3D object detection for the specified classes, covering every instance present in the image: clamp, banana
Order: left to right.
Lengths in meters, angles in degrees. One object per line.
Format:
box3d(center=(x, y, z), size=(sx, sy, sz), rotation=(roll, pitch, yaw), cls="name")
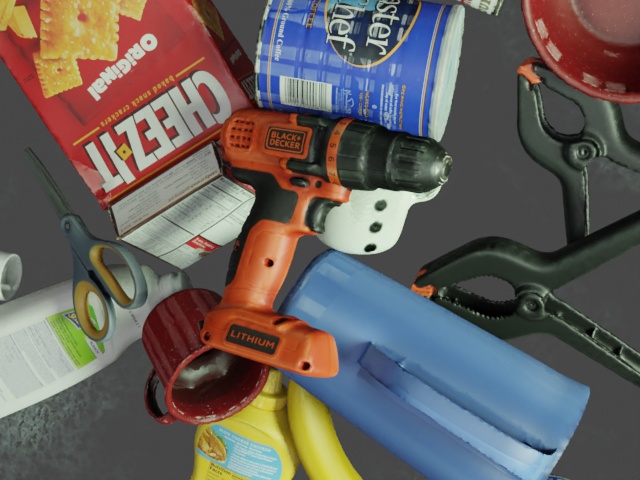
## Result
box3d(center=(0.012, 0.179, 0.925), size=(0.037, 0.069, 0.198), rotation=(3, 114, 57), cls="banana")
box3d(center=(0.179, 0.051, 0.855), size=(0.210, 0.036, 0.164), rotation=(-2, 120, 25), cls="clamp")
box3d(center=(0.216, -0.072, 0.819), size=(0.120, 0.039, 0.171), rotation=(-26, 102, 19), cls="clamp")

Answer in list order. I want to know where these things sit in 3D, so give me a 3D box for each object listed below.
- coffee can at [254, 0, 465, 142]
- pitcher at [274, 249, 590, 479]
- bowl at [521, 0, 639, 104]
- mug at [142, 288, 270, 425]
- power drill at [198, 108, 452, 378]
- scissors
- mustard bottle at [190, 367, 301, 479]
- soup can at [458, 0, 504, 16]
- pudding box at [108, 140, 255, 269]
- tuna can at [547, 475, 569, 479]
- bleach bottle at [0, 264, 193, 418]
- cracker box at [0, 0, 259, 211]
box3d(center=(0.031, -0.137, 0.810), size=(0.140, 0.102, 0.103), rotation=(11, 108, 10), cls="coffee can")
box3d(center=(0.078, 0.111, 0.838), size=(0.243, 0.144, 0.149), rotation=(32, 138, 7), cls="pitcher")
box3d(center=(0.228, -0.183, 0.775), size=(0.162, 0.055, 0.162), rotation=(4, 107, 12), cls="bowl")
box3d(center=(-0.108, 0.104, 0.903), size=(0.093, 0.082, 0.117), rotation=(27, 108, -43), cls="mug")
box3d(center=(-0.005, 0.001, 0.775), size=(0.185, 0.057, 0.187), rotation=(12, 87, 31), cls="power drill")
box3d(center=(-0.212, 0.009, 0.907), size=(0.202, 0.016, 0.096), rotation=(38, 116, 35), cls="scissors")
box3d(center=(-0.068, 0.195, 0.953), size=(0.096, 0.058, 0.192), rotation=(22, 110, 12), cls="mustard bottle")
box3d(center=(0.098, -0.217, 0.790), size=(0.102, 0.068, 0.068), rotation=(25, 110, 5), cls="soup can")
box3d(center=(-0.102, -0.026, 0.880), size=(0.114, 0.090, 0.039), rotation=(-31, 58, 18), cls="pudding box")
box3d(center=(0.197, 0.248, 0.920), size=(0.086, 0.033, 0.086), rotation=(4, 107, 12), cls="tuna can")
box3d(center=(-0.226, 0.089, 0.958), size=(0.251, 0.068, 0.102), rotation=(-20, 116, 13), cls="bleach bottle")
box3d(center=(-0.164, -0.156, 0.867), size=(0.164, 0.072, 0.213), rotation=(-30, 98, 19), cls="cracker box")
